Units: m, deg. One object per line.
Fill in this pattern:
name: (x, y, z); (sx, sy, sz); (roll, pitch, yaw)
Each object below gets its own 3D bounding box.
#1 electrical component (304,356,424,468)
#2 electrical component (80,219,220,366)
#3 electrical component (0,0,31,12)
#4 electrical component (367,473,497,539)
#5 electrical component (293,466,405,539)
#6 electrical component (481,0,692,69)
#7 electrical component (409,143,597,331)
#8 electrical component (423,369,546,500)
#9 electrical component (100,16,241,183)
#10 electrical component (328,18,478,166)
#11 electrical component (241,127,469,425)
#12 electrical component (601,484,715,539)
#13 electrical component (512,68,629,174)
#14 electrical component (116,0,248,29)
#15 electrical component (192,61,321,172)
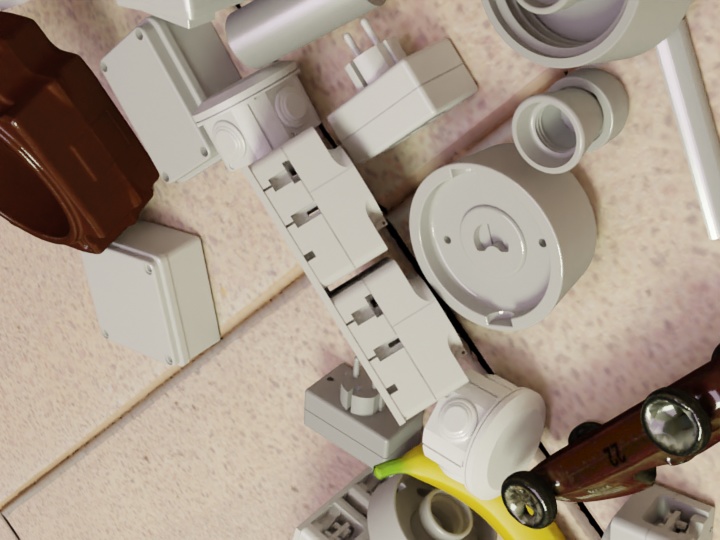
electrical component: (0.003, 0.099, 0.826); (0.083, 0.047, 0.075); (28, 132, 30)
electrical component: (-0.186, 0.017, 0.951); (0.109, 0.056, 0.108); (16, 125, 37)
electrical component: (-0.230, -0.242, 0.810); (0.113, 0.078, 0.057); (-1, 117, 45)
electrical component: (0.052, 0.194, 0.804); (0.099, 0.099, 0.064); (48, 133, 10)
electrical component: (-0.011, 0.256, 0.896); (0.060, 0.105, 0.186); (36, 136, 22)
electrical component: (0.107, -0.154, 0.541); (0.108, 0.060, 0.108); (22, 124, 38)
electrical component: (0.091, -0.024, 0.649); (0.108, 0.060, 0.108); (24, 130, 32)
electrical component: (0.085, 0.110, 0.728); (0.051, 0.080, 0.080); (27, 132, 37)
electrical component: (-0.133, -0.130, 0.804); (0.078, 0.057, 0.113); (-22, 99, 49)
electrical component: (0.016, -0.120, 0.671); (0.083, 0.047, 0.075); (-29, 94, 50)
electrical component: (0.000, 0.000, 0.713); (0.186, 0.060, 0.105); (58, 180, -2)
electrical component: (0.191, 0.189, 0.698); (0.056, 0.050, 0.089); (18, 126, 36)
electrical component: (0.116, -0.083, 0.590); (0.045, 0.055, 0.045); (24, 130, 32)
electrical component: (-0.119, -0.205, 0.738); (0.096, 0.062, 0.061); (20, 128, 35)
electrical component: (-0.070, -0.107, 0.741); (0.080, 0.080, 0.051); (-13, 111, 48)
